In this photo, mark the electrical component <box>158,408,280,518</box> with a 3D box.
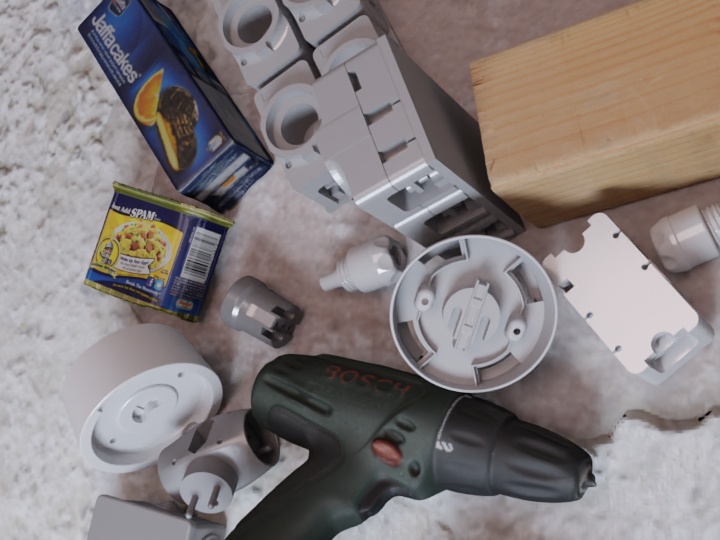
[{"bbox_3d":[-0.102,0.141,0.746,0.077,0.043,0.079,-26,23,21],"label":"electrical component"}]

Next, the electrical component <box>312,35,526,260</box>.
[{"bbox_3d":[0.037,-0.067,0.675,0.062,0.150,0.089,-28,65,19],"label":"electrical component"}]

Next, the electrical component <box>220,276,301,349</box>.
[{"bbox_3d":[-0.071,0.031,0.776,0.046,0.040,0.040,28,91,25],"label":"electrical component"}]

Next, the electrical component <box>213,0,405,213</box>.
[{"bbox_3d":[-0.029,-0.152,0.787,0.105,0.060,0.186,-33,63,18],"label":"electrical component"}]

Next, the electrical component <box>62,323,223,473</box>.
[{"bbox_3d":[-0.161,0.086,0.774,0.108,0.108,0.060,-47,54,11],"label":"electrical component"}]

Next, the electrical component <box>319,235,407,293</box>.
[{"bbox_3d":[0.000,0.000,0.747,0.061,0.035,0.035,-21,68,26],"label":"electrical component"}]

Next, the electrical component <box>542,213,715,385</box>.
[{"bbox_3d":[0.160,0.018,0.639,0.050,0.056,0.089,-43,61,13],"label":"electrical component"}]

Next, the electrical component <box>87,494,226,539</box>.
[{"bbox_3d":[-0.149,0.213,0.764,0.100,0.048,0.099,7,81,31],"label":"electrical component"}]

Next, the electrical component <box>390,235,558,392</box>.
[{"bbox_3d":[0.067,0.025,0.654,0.099,0.064,0.099,0,97,1],"label":"electrical component"}]

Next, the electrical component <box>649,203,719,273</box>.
[{"bbox_3d":[0.206,-0.024,0.638,0.061,0.035,0.035,-26,66,19],"label":"electrical component"}]
